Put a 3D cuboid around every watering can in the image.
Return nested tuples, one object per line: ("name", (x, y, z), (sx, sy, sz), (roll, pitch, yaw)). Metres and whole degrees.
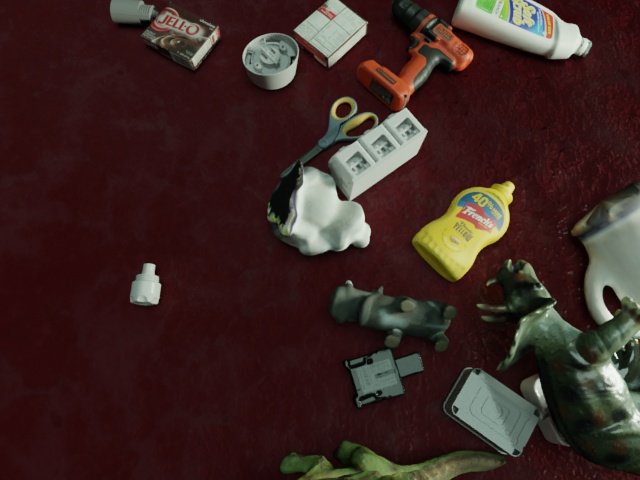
("watering can", (0.554, 0.003, 0.796), (0.347, 0.103, 0.226), (-32, 77, 4))

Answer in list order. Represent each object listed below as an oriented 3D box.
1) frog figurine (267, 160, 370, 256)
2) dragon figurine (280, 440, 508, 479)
("frog figurine", (0.003, -0.042, 0.825), (0.158, 0.121, 0.140), (19, 59, -33))
("dragon figurine", (0.062, 0.309, 0.632), (0.411, 0.239, 0.124), (-12, 70, -3))
